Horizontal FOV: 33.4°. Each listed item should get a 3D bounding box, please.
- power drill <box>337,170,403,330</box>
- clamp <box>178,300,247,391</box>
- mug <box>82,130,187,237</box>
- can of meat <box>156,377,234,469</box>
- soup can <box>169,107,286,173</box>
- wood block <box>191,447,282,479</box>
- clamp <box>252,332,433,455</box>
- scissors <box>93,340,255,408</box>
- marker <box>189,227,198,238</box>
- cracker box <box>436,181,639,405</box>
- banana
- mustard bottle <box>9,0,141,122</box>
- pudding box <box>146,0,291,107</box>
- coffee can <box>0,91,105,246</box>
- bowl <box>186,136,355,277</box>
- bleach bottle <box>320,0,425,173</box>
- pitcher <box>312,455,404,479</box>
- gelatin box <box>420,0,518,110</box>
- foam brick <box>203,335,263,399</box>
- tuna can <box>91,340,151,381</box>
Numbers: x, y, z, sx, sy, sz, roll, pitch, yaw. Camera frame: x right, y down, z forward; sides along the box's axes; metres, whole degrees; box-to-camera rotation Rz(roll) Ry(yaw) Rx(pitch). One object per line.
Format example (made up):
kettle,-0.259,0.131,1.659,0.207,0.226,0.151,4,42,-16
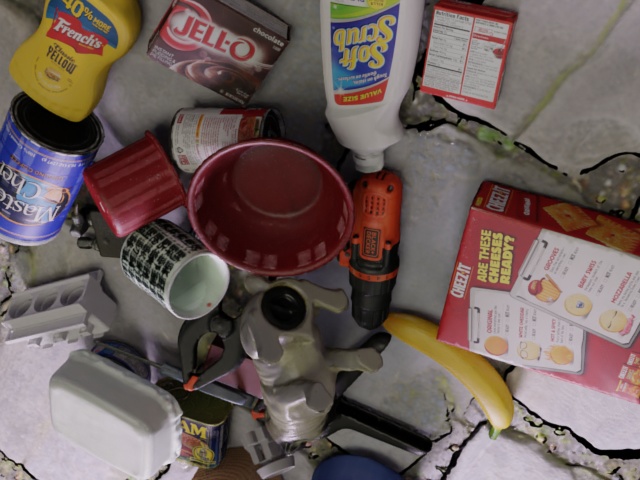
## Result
power drill,-0.007,0.001,1.119,0.188,0.057,0.184,10,120,11
clamp,-0.096,0.092,1.179,0.120,0.039,0.171,19,94,9
mug,-0.200,-0.061,1.121,0.081,0.117,0.093,-29,133,-13
can of meat,-0.160,0.226,1.309,0.102,0.057,0.084,16,126,11
soup can,-0.093,-0.101,1.081,0.102,0.068,0.068,3,120,19
wood block,-0.081,0.369,1.343,0.090,0.090,0.206,-12,114,25
clamp,0.015,0.177,1.226,0.210,0.036,0.164,-3,118,23
scissors,-0.167,0.156,1.242,0.201,0.096,0.016,23,83,-13
marker,-0.140,0.000,1.189,0.020,0.020,0.121,31,125,1
cracker box,0.239,0.050,1.048,0.214,0.072,0.164,17,123,11
banana,0.151,0.143,1.155,0.070,0.037,0.197,-35,103,32
mustard bottle,-0.234,-0.214,1.072,0.096,0.058,0.192,39,124,-4
pudding box,-0.097,-0.193,1.029,0.113,0.039,0.090,25,128,-20
coffee can,-0.305,-0.078,1.152,0.103,0.102,0.140,34,125,-1
bowl,-0.044,-0.043,1.029,0.162,0.055,0.162,4,128,5
bleach bottle,0.052,-0.177,0.987,0.103,0.068,0.251,8,124,16
pitcher,0.029,0.373,1.211,0.145,0.242,0.149,27,131,0
gelatin box,0.136,-0.172,0.978,0.073,0.030,0.089,15,124,13
foam brick,-0.087,0.137,1.231,0.078,0.053,0.051,20,124,7
tuna can,-0.255,0.169,1.322,0.086,0.033,0.086,9,122,15
